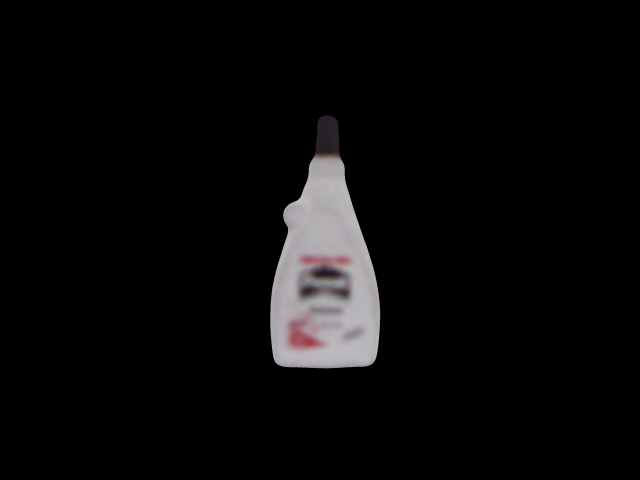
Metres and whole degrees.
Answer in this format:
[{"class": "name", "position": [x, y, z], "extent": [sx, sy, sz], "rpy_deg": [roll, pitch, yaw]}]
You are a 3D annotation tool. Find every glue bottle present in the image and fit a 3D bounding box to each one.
[{"class": "glue bottle", "position": [0.004, 0.001, 0.400], "extent": [0.078, 0.173, 0.037], "rpy_deg": [0, 7, -4]}]
